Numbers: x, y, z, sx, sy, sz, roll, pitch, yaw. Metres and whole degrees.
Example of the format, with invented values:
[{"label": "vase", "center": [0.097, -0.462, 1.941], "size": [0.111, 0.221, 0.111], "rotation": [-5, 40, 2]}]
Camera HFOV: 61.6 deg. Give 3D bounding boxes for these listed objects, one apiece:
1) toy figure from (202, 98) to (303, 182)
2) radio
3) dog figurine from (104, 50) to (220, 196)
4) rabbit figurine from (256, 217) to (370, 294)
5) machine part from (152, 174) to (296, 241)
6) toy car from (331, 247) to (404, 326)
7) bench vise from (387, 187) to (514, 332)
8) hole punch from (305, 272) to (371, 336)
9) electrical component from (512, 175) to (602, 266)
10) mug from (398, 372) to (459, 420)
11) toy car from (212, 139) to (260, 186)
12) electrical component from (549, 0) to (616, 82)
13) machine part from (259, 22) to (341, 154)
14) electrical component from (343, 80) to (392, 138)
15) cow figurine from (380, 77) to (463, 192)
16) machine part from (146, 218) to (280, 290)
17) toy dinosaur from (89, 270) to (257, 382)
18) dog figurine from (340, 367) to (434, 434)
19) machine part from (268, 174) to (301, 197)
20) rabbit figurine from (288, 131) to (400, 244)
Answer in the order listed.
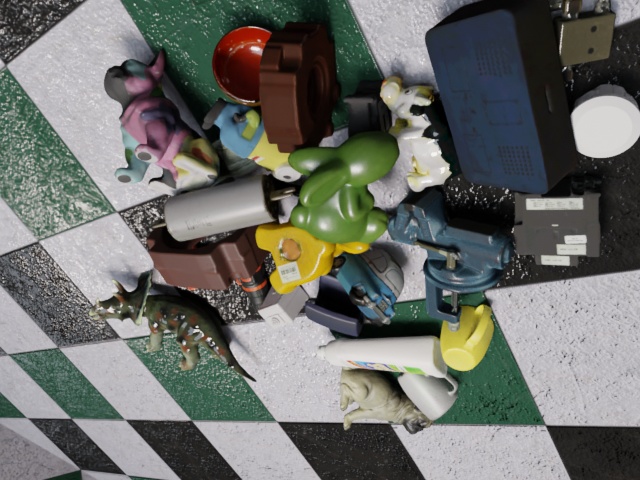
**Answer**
[{"label": "toy figure", "center": [-0.089, -0.159, 0.835], "size": [0.180, 0.082, 0.089], "rotation": [32, 102, -17]}, {"label": "radio", "center": [0.222, -0.174, 0.661], "size": [0.131, 0.073, 0.229], "rotation": [15, 136, 52]}, {"label": "dog figurine", "center": [-0.255, -0.195, 0.875], "size": [0.191, 0.219, 0.108], "rotation": [13, 150, -35]}, {"label": "rabbit figurine", "center": [-0.002, -0.003, 0.896], "size": [0.162, 0.173, 0.122], "rotation": [-27, 85, 25]}, {"label": "machine part", "center": [-0.156, -0.050, 0.857], "size": [0.243, 0.079, 0.079], "rotation": [-11, 122, 11]}, {"label": "toy car", "center": [0.091, 0.067, 0.927], "size": [0.103, 0.162, 0.109], "rotation": [-42, 119, 1]}, {"label": "bench vise", "center": [0.190, 0.042, 0.855], "size": [0.224, 0.129, 0.240], "rotation": [8, 125, 26]}, {"label": "hole punch", "center": [0.032, 0.140, 1.039], "size": [0.142, 0.092, 0.115], "rotation": [15, 135, 12]}, {"label": "electrical component", "center": [0.336, -0.024, 0.762], "size": [0.115, 0.058, 0.134], "rotation": [4, 128, 28]}, {"label": "mug", "center": [0.214, 0.287, 1.066], "size": [0.107, 0.081, 0.109], "rotation": [41, 139, 5]}, {"label": "toy car", "center": [-0.180, -0.138, 0.945], "size": [0.202, 0.056, 0.073], "rotation": [-14, 119, 35]}, {"label": "electrical component", "center": [0.293, -0.238, 0.622], "size": [0.078, 0.045, 0.102], "rotation": [-15, 125, 4]}, {"label": "machine part", "center": [-0.024, -0.205, 0.732], "size": [0.056, 0.179, 0.179], "rotation": [8, 129, 19]}, {"label": "electrical component", "center": [0.072, -0.162, 0.777], "size": [0.048, 0.075, 0.119], "rotation": [6, 124, 25]}, {"label": "cow figurine", "center": [0.148, -0.155, 0.747], "size": [0.098, 0.068, 0.167], "rotation": [-11, 123, 28]}, {"label": "machine part", "center": [-0.184, -0.006, 0.954], "size": [0.202, 0.201, 0.087], "rotation": [1, 129, 27]}, {"label": "toy dinosaur", "center": [-0.320, 0.194, 1.258], "size": [0.405, 0.131, 0.192], "rotation": [18, 133, 6]}, {"label": "dog figurine", "center": [0.144, 0.321, 1.133], "size": [0.191, 0.121, 0.172], "rotation": [-2, 129, 12]}, {"label": "machine part", "center": [-0.028, -0.079, 0.901], "size": [0.139, 0.084, 0.039], "rotation": [15, 93, 25]}, {"label": "rabbit figurine", "center": [0.032, -0.087, 0.739], "size": [0.159, 0.121, 0.170], "rotation": [1, 141, -30]}]
